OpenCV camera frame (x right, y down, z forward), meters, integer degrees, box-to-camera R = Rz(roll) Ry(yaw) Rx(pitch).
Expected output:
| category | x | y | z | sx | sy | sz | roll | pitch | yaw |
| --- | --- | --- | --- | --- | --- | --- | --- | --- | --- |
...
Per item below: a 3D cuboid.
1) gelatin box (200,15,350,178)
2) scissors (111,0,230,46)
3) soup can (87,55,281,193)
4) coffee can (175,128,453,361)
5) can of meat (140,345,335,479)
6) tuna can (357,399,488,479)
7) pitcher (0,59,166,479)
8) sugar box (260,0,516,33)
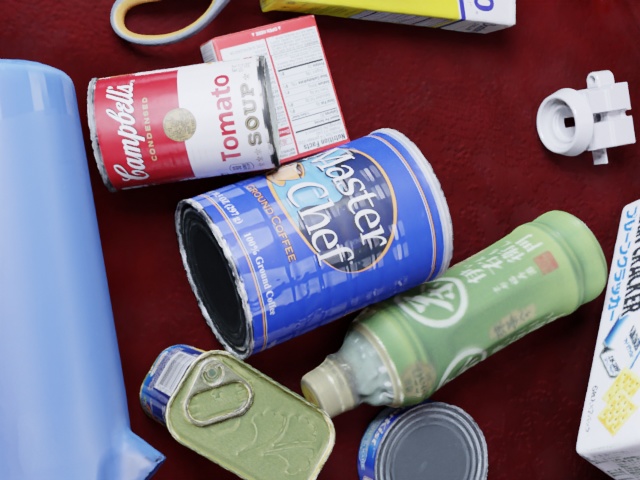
| category | x | y | z | sx | sy | sz | roll | pitch | yaw |
| --- | --- | --- | --- | --- | --- | --- | --- | --- | --- |
| gelatin box | -0.029 | -0.092 | 0.686 | 0.073 | 0.030 | 0.089 | -19 | 98 | -23 |
| scissors | -0.040 | -0.184 | 0.648 | 0.202 | 0.016 | 0.096 | -25 | 87 | 3 |
| soup can | -0.078 | -0.068 | 0.626 | 0.102 | 0.068 | 0.068 | -8 | 94 | 2 |
| coffee can | -0.004 | 0.001 | 0.656 | 0.140 | 0.103 | 0.103 | -21 | 98 | -21 |
| can of meat | -0.054 | 0.106 | 0.647 | 0.102 | 0.084 | 0.057 | 34 | 78 | -19 |
| tuna can | 0.069 | 0.151 | 0.724 | 0.086 | 0.034 | 0.086 | 0 | 91 | -22 |
| pitcher | -0.186 | 0.033 | 0.578 | 0.149 | 0.145 | 0.243 | -6 | 89 | -34 |
| sugar box | 0.048 | -0.192 | 0.707 | 0.176 | 0.048 | 0.093 | 0 | 92 | -21 |
